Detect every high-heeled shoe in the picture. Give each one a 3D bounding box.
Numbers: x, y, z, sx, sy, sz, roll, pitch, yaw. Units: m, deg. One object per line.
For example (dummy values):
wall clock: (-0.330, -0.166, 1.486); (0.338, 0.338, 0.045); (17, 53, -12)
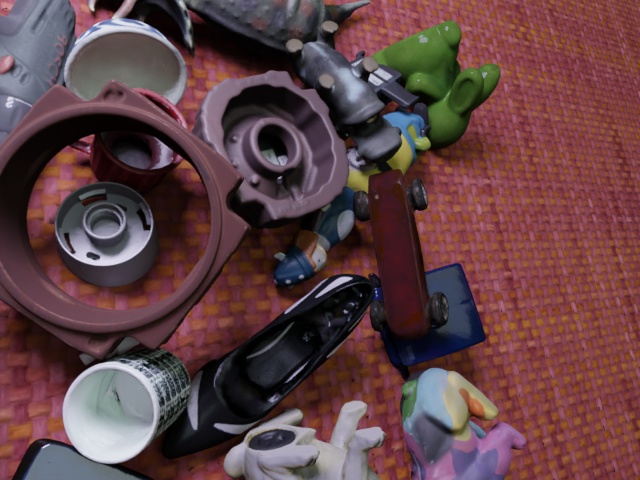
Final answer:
high-heeled shoe: (-0.043, 0.125, 0.539); (0.086, 0.145, 0.249); (50, 55, -6)

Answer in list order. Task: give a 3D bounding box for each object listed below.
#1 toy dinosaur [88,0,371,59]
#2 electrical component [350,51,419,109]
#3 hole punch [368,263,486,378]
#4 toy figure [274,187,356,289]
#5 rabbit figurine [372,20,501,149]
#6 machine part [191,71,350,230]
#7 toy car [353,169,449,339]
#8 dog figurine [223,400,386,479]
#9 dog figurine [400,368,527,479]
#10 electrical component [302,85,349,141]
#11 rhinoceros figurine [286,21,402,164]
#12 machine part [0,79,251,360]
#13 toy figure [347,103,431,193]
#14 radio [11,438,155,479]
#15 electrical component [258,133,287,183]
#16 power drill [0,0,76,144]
toy dinosaur: (-0.078, -0.299, 0.681); (0.405, 0.131, 0.192); (6, 84, -33)
electrical component: (0.079, -0.208, 0.750); (0.119, 0.047, 0.075); (37, 55, 15)
hole punch: (0.137, 0.095, 0.689); (0.116, 0.092, 0.142); (-14, 85, -29)
toy figure: (-0.003, -0.003, 0.653); (0.064, 0.058, 0.154); (47, 56, -22)
rabbit figurine: (0.183, -0.224, 0.796); (0.121, 0.159, 0.170); (-33, 107, -43)
machine part: (-0.054, -0.098, 0.591); (0.179, 0.056, 0.179); (10, 70, -28)
toy car: (0.096, 0.017, 0.645); (0.053, 0.089, 0.202); (9, 70, -65)
dog figurine: (-0.001, 0.282, 0.550); (0.172, 0.121, 0.190); (-6, 95, 2)
dog figurine: (0.134, 0.283, 0.615); (0.191, 0.108, 0.219); (45, 61, -11)
electrical component: (0.018, -0.183, 0.726); (0.063, 0.021, 0.094); (-44, 93, 9)
rhinoceros figurine: (0.028, -0.174, 0.656); (0.073, 0.112, 0.190); (-32, 71, -14)
machine part: (-0.178, -0.017, 0.465); (0.201, 0.087, 0.201); (38, 85, -7)
toy figure: (0.094, -0.118, 0.737); (0.089, 0.082, 0.180); (49, 55, -7)
radio: (-0.218, 0.291, 0.429); (0.131, 0.073, 0.229); (28, 64, -20)
electrical component: (-0.055, -0.105, 0.660); (0.134, 0.058, 0.115); (-16, 81, -32)
power drill: (-0.324, -0.179, 0.479); (0.207, 0.086, 0.232); (40, 49, -41)
